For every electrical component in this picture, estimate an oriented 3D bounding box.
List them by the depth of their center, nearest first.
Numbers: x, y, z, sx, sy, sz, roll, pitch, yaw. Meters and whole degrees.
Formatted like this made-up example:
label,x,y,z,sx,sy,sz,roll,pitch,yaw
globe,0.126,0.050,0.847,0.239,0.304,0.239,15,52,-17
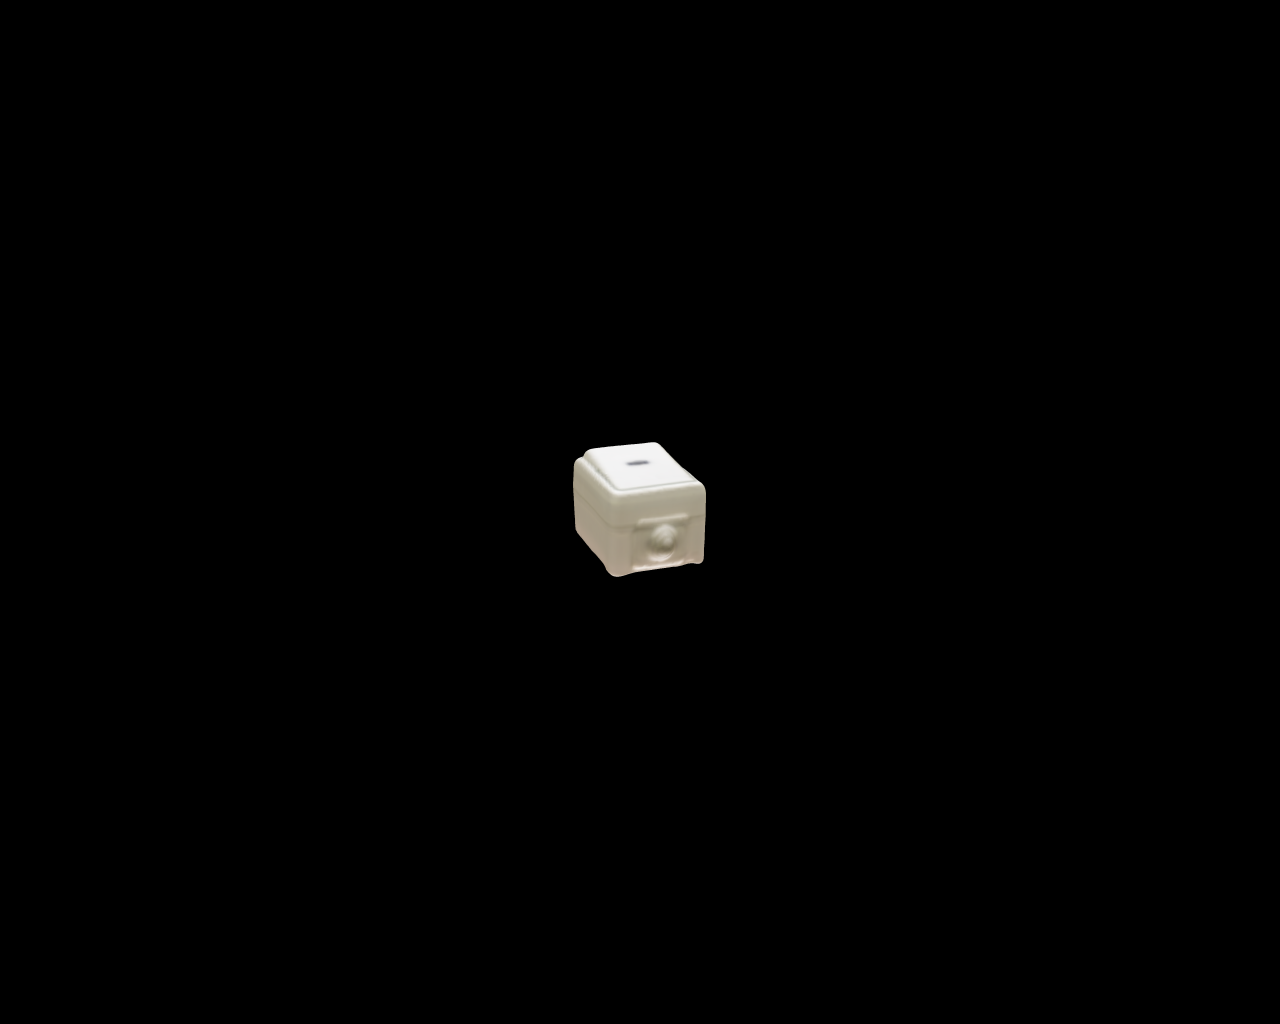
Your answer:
label,x,y,z,sx,sy,sz,roll,pitch,yaw
electrical component,0.001,-0.003,0.650,0.062,0.061,0.096,-7,22,-18
